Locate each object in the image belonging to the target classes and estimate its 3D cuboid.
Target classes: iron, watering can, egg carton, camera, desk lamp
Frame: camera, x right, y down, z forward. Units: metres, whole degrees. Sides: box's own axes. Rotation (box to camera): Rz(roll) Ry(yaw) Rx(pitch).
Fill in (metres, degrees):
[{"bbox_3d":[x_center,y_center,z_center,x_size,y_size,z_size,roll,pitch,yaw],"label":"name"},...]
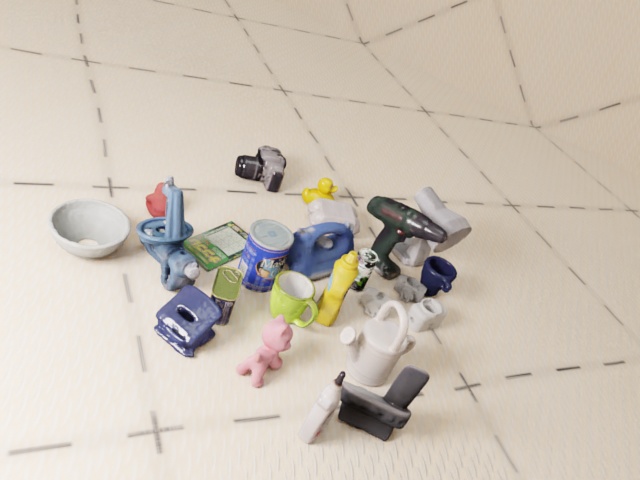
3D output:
[{"bbox_3d":[0.013,0.005,1.444,0.259,0.141,0.118,-14,49,-40],"label":"iron"},{"bbox_3d":[0.125,0.211,1.194,0.173,0.194,0.100,-14,49,-40],"label":"watering can"},{"bbox_3d":[0.038,-0.060,1.604,0.150,0.069,0.107,10,37,-18],"label":"egg carton"},{"bbox_3d":[-0.175,-0.224,1.671,0.137,0.101,0.143,8,38,-21],"label":"camera"},{"bbox_3d":[0.292,-0.026,1.576,0.118,0.213,0.202,-11,48,-38],"label":"desk lamp"}]

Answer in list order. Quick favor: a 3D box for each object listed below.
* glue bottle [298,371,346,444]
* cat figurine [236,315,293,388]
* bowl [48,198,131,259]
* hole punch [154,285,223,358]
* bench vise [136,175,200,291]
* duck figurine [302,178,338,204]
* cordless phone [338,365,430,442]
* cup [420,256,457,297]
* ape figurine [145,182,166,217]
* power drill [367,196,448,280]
[{"bbox_3d":[0.012,0.296,1.039,0.037,0.173,0.078,33,37,14],"label":"glue bottle"},{"bbox_3d":[-0.099,0.210,1.136,0.067,0.117,0.128,32,36,13],"label":"cat figurine"},{"bbox_3d":[-0.499,-0.013,1.240,0.168,0.074,0.167,15,36,-11],"label":"bowl"},{"bbox_3d":[-0.261,0.159,1.136,0.108,0.091,0.101,35,37,17],"label":"hole punch"},{"bbox_3d":[-0.303,-0.016,1.228,0.207,0.219,0.122,35,37,17],"label":"bench vise"},{"bbox_3d":[0.004,-0.145,1.681,0.105,0.086,0.077,8,38,-20],"label":"duck figurine"},{"bbox_3d":[0.121,0.285,1.102,0.147,0.185,0.094,21,35,-2],"label":"cordless phone"},{"bbox_3d":[0.306,0.113,1.507,0.092,0.095,0.117,7,38,-21],"label":"cup"},{"bbox_3d":[-0.387,-0.102,1.403,0.078,0.092,0.076,16,36,-10],"label":"ape figurine"},{"bbox_3d":[0.204,-0.003,1.502,0.229,0.208,0.076,39,39,22],"label":"power drill"}]
